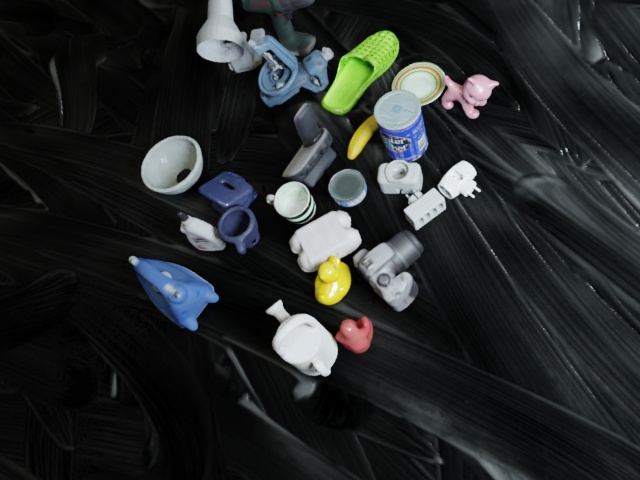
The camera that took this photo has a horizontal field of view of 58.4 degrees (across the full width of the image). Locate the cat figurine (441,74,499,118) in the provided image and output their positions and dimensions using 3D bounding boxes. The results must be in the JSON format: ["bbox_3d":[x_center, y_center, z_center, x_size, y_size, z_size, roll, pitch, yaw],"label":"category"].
[{"bbox_3d":[0.337,-0.341,1.300,0.127,0.118,0.067,27,76,26],"label":"cat figurine"}]

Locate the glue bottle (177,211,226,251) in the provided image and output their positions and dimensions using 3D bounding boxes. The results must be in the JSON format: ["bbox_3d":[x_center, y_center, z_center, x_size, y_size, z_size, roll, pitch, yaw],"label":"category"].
[{"bbox_3d":[-0.283,-0.023,1.312,0.078,0.173,0.037,-5,65,16],"label":"glue bottle"}]

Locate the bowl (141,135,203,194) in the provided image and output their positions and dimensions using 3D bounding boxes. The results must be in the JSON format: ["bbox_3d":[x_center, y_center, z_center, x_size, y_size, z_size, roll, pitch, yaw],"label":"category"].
[{"bbox_3d":[-0.366,-0.180,1.467,0.167,0.075,0.167,-7,64,14],"label":"bowl"}]

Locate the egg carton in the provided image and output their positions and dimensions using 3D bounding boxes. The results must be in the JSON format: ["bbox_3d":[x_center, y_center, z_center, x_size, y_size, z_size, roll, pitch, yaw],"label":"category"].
[{"bbox_3d":[0.012,0.005,1.268,0.150,0.069,0.107,-29,61,2],"label":"egg carton"}]

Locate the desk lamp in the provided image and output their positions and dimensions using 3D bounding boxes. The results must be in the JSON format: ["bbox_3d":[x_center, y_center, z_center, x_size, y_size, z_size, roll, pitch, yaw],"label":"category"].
[{"bbox_3d":[-0.238,-0.540,1.515,0.117,0.214,0.203,-5,65,15],"label":"desk lamp"}]

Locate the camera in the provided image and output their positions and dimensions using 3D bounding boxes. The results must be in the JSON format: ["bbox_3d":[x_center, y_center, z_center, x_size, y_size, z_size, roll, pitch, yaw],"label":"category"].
[{"bbox_3d":[0.155,0.049,1.185,0.137,0.101,0.143,-40,61,-4],"label":"camera"}]

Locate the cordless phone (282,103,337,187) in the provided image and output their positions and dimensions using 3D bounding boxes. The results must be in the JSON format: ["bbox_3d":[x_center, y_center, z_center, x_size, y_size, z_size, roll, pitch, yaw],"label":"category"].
[{"bbox_3d":[-0.044,-0.221,1.323,0.094,0.185,0.148,25,75,26],"label":"cordless phone"}]

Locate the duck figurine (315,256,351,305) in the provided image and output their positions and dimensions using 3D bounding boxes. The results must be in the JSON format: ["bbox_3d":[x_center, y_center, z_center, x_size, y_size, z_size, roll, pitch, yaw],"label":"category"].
[{"bbox_3d":[0.019,0.082,1.220,0.077,0.086,0.105,18,73,24],"label":"duck figurine"}]

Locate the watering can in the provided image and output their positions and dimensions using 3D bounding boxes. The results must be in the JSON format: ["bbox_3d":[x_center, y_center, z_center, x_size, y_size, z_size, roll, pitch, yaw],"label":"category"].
[{"bbox_3d":[-0.043,0.194,1.126,0.172,0.194,0.101,24,75,25],"label":"watering can"}]

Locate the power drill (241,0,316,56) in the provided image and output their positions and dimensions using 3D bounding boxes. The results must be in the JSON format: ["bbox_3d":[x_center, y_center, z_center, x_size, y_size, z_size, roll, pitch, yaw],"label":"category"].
[{"bbox_3d":[-0.086,-0.580,1.489,0.228,0.209,0.076,19,73,24],"label":"power drill"}]

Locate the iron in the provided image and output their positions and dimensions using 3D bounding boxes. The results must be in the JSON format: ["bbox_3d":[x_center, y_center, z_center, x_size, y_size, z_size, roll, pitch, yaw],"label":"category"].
[{"bbox_3d":[-0.361,0.093,1.301,0.257,0.142,0.119,29,77,27],"label":"iron"}]

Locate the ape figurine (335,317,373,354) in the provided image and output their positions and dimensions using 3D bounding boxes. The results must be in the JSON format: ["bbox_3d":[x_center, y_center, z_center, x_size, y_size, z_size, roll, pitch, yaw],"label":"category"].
[{"bbox_3d":[0.066,0.186,1.154,0.077,0.092,0.076,-14,63,11],"label":"ape figurine"}]

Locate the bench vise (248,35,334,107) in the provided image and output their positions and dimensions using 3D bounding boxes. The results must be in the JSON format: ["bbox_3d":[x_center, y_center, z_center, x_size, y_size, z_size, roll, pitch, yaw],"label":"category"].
[{"bbox_3d":[-0.081,-0.446,1.419,0.207,0.220,0.121,-38,61,-2],"label":"bench vise"}]

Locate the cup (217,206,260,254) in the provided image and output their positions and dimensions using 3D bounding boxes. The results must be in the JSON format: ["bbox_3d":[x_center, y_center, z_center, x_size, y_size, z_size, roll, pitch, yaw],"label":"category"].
[{"bbox_3d":[-0.175,-0.009,1.317,0.091,0.095,0.117,-19,62,8],"label":"cup"}]

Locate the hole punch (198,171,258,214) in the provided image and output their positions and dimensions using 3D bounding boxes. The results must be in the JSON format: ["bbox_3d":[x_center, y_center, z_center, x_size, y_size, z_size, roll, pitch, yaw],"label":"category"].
[{"bbox_3d":[-0.223,-0.117,1.384,0.108,0.091,0.101,30,78,27],"label":"hole punch"}]
